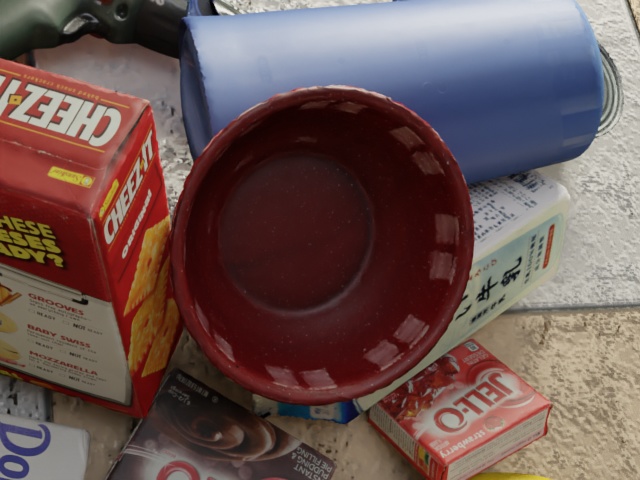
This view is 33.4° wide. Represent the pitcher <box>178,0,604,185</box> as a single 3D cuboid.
[{"bbox_3d":[0.037,-0.093,0.643,0.242,0.149,0.145,-11,37,-11],"label":"pitcher"}]

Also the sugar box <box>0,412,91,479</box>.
[{"bbox_3d":[-0.214,0.128,0.549,0.176,0.048,0.093,13,60,-11],"label":"sugar box"}]

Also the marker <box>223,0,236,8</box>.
[{"bbox_3d":[-0.069,-0.163,0.766,0.020,0.020,0.121,-31,77,-29],"label":"marker"}]

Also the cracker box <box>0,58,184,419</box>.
[{"bbox_3d":[-0.157,-0.003,0.519,0.164,0.214,0.072,16,59,7],"label":"cracker box"}]

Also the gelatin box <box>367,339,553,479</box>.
[{"bbox_3d":[0.085,0.105,0.653,0.089,0.030,0.073,-23,42,-27],"label":"gelatin box"}]

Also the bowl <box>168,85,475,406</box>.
[{"bbox_3d":[-0.004,0.001,0.552,0.162,0.055,0.162,-3,100,-18],"label":"bowl"}]

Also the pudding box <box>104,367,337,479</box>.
[{"bbox_3d":[-0.059,0.140,0.599,0.113,0.039,0.090,30,59,-1],"label":"pudding box"}]

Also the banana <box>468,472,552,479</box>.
[{"bbox_3d":[0.101,0.173,0.637,0.197,0.037,0.069,7,60,-16],"label":"banana"}]

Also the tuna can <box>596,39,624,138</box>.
[{"bbox_3d":[0.171,-0.107,0.757,0.086,0.034,0.086,8,71,-23],"label":"tuna can"}]
